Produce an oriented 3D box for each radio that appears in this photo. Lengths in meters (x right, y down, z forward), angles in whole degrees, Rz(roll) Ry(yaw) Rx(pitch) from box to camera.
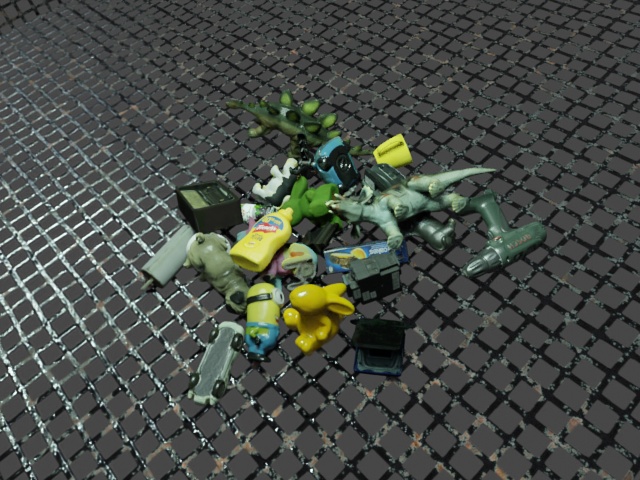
[{"bbox_3d":[-0.300,-0.095,1.449,0.131,0.073,0.230,-15,27,-21],"label":"radio"}]

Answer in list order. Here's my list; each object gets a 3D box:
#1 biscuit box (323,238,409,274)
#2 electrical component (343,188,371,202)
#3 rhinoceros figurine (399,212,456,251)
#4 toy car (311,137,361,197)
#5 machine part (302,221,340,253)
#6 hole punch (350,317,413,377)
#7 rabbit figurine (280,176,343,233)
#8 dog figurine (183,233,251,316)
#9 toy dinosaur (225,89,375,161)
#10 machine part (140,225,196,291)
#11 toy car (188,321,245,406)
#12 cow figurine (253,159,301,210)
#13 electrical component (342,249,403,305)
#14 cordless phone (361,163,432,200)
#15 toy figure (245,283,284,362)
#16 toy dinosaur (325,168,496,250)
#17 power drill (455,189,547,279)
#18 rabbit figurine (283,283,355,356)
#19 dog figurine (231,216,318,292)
[{"bbox_3d":[0.113,0.037,1.318,0.203,0.063,0.059,-10,94,5],"label":"biscuit box"},{"bbox_3d":[0.101,-0.093,1.445,0.078,0.045,0.102,-9,51,6],"label":"electrical component"},{"bbox_3d":[0.254,-0.034,1.357,0.191,0.073,0.112,34,72,31],"label":"rhinoceros figurine"},{"bbox_3d":[0.037,-0.201,1.494,0.109,0.161,0.103,-43,28,-26],"label":"toy car"},{"bbox_3d":[-0.003,-0.004,1.350,0.084,0.039,0.139,-62,19,-19],"label":"machine part"},{"bbox_3d":[0.130,0.232,1.172,0.142,0.092,0.116,0,24,15],"label":"hole punch"},{"bbox_3d":[-0.037,-0.093,1.432,0.170,0.121,0.159,-14,56,20],"label":"rabbit figurine"},{"bbox_3d":[-0.231,0.081,1.303,0.121,0.172,0.191,-44,49,-9],"label":"dog figurine"},{"bbox_3d":[-0.045,-0.318,1.556,0.471,0.198,0.105,19,65,-15],"label":"toy dinosaur"},{"bbox_3d":[-0.387,0.042,1.420,0.079,0.079,0.243,23,60,26],"label":"machine part"},{"bbox_3d":[-0.233,0.278,1.218,0.074,0.056,0.202,12,57,12],"label":"toy car"},{"bbox_3d":[-0.103,-0.161,1.525,0.098,0.068,0.167,32,68,25],"label":"cow figurine"},{"bbox_3d":[0.121,0.090,1.254,0.134,0.114,0.058,-17,49,-5],"label":"electrical component"},{"bbox_3d":[0.221,-0.162,1.467,0.184,0.088,0.147,-24,50,-22],"label":"cordless phone"},{"bbox_3d":[-0.133,0.187,1.231,0.089,0.082,0.180,15,71,-15],"label":"toy figure"},{"bbox_3d":[0.208,-0.099,1.298,0.405,0.131,0.192,-23,32,-16],"label":"toy dinosaur"},{"bbox_3d":[0.410,-0.021,1.305,0.232,0.085,0.207,-20,47,-6],"label":"power drill"},{"bbox_3d":[-0.006,0.159,1.190,0.162,0.173,0.122,-19,47,2],"label":"rabbit figurine"},{"bbox_3d":[-0.120,0.026,1.361,0.192,0.108,0.219,-23,49,-6],"label":"dog figurine"}]
